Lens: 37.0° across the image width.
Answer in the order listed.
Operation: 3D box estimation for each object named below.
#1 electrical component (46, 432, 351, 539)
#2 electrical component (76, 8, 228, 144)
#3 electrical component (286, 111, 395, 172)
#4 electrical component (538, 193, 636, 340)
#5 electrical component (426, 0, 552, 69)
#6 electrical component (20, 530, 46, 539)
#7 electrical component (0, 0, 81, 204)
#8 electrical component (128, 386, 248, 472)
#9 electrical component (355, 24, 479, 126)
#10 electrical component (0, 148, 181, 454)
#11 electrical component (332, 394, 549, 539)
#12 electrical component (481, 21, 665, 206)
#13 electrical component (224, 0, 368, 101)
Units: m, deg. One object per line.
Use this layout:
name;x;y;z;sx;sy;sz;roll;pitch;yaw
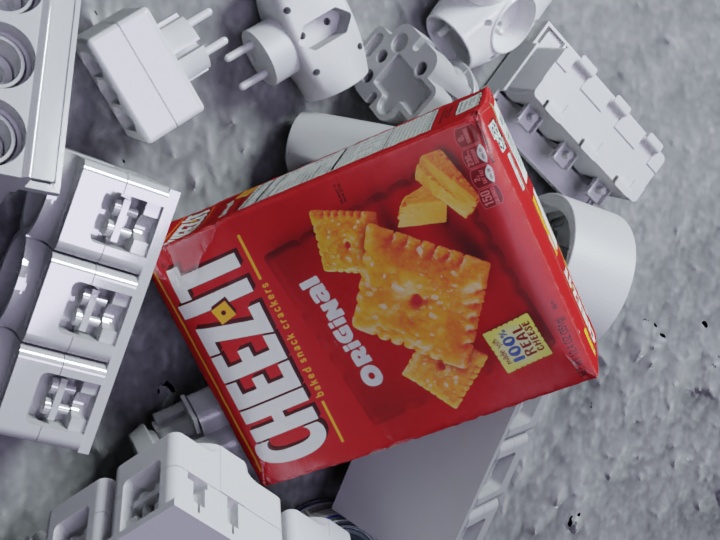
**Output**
electrical component;-0.081;0.178;0.636;0.105;0.060;0.186;-34;126;20
electrical component;-0.112;-0.121;0.616;0.077;0.047;0.065;-36;115;-16
electrical component;0.002;-0.064;0.678;0.079;0.077;0.043;56;50;-64
electrical component;0.128;-0.001;0.734;0.060;0.108;0.108;23;91;-23
electrical component;0.083;-0.180;0.691;0.077;0.044;0.079;-41;149;-13
electrical component;-0.212;0.220;0.635;0.121;0.063;0.078;-48;118;-10
electrical component;-0.191;-0.099;0.551;0.079;0.063;0.121;10;72;-28
electrical component;-0.107;0.114;0.665;0.057;0.058;0.078;-23;135;-17
electrical component;0.039;-0.114;0.683;0.058;0.078;0.057;-47;140;17
electrical component;-0.165;0.012;0.595;0.062;0.089;0.150;19;93;-29
electrical component;0.057;0.111;0.712;0.062;0.089;0.150;-2;117;-60
electrical component;0.150;-0.101;0.744;0.121;0.063;0.078;40;82;-28
electrical component;-0.044;-0.137;0.649;0.079;0.043;0.077;-34;115;-17
